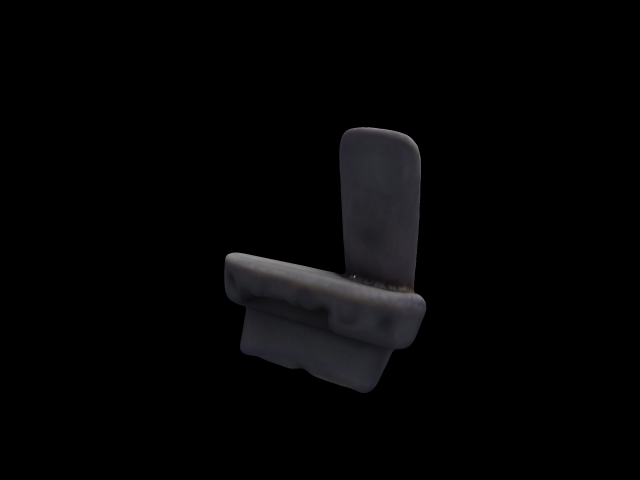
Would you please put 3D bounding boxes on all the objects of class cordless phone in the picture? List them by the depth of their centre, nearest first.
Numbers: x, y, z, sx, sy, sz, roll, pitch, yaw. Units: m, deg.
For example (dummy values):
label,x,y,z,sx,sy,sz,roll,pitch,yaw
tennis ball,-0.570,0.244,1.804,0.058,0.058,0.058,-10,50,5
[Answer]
label,x,y,z,sx,sy,sz,roll,pitch,yaw
cordless phone,0.004,0.001,0.400,0.147,0.185,0.094,10,34,15
